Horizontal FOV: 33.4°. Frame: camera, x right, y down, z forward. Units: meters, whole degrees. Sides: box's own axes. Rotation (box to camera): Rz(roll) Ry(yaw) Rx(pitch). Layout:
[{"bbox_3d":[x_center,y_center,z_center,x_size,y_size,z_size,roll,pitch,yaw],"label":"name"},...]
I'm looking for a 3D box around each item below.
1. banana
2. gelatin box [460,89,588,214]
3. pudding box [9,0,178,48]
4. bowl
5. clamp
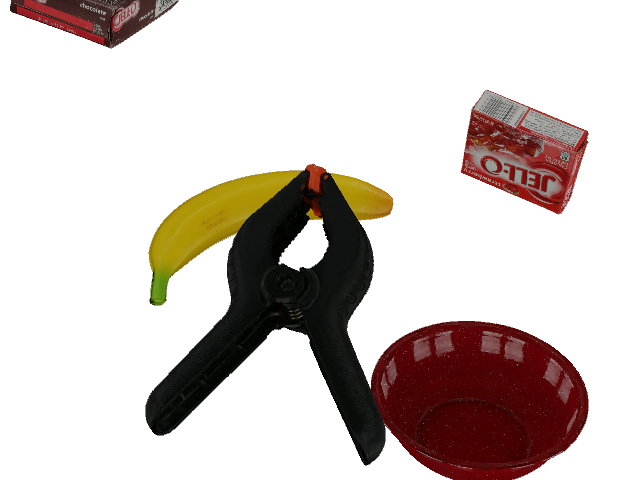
[{"bbox_3d":[-0.045,-0.015,0.768,0.197,0.069,0.037,-22,-13,-20],"label":"banana"},{"bbox_3d":[0.157,-0.067,0.828,0.089,0.030,0.073,26,-33,18],"label":"gelatin box"},{"bbox_3d":[-0.170,-0.195,0.821,0.090,0.039,0.113,22,35,11],"label":"pudding box"},{"bbox_3d":[0.118,0.131,0.811,0.162,0.055,0.162,0,35,0],"label":"bowl"},{"bbox_3d":[-0.007,0.038,0.558,0.120,0.171,0.039,16,-28,10],"label":"clamp"}]
